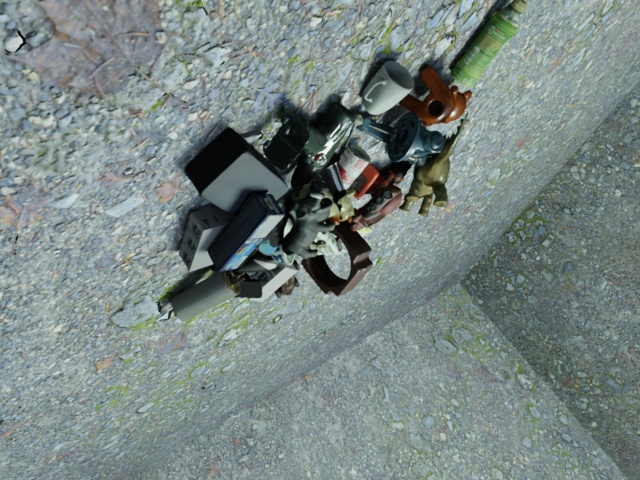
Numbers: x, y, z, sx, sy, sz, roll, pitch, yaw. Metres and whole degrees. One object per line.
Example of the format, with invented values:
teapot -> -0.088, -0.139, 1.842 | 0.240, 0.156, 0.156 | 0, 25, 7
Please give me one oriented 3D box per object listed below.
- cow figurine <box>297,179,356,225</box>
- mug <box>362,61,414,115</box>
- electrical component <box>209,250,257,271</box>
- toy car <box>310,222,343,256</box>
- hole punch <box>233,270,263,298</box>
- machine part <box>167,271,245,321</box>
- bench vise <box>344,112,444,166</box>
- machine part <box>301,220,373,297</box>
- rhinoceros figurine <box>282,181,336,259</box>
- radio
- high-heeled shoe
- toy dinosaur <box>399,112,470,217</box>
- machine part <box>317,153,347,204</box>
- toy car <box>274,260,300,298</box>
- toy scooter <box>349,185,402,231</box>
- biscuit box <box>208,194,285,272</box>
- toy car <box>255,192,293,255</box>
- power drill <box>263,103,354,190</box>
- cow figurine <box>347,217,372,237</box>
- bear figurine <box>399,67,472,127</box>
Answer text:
cow figurine -> 0.022, -0.104, 1.401 | 0.086, 0.127, 0.194 | 0, 163, 37
mug -> 0.134, -0.319, 1.165 | 0.109, 0.081, 0.107 | -26, 166, -43
electrical component -> -0.210, 0.014, 1.338 | 0.115, 0.058, 0.134 | -10, 146, -54
toy car -> -0.003, -0.004, 1.405 | 0.074, 0.056, 0.201 | -1, 156, 25
hole punch -> -0.217, 0.102, 1.491 | 0.116, 0.092, 0.142 | 1, 153, -7
machine part -> -0.295, 0.142, 1.390 | 0.243, 0.079, 0.079 | -28, 161, 14
bench vise -> 0.174, -0.249, 1.287 | 0.240, 0.224, 0.128 | 16, 101, -24
machine part -> 0.048, 0.049, 1.611 | 0.087, 0.201, 0.201 | -17, 151, -46
rhinoceros figurine -> -0.028, -0.048, 1.250 | 0.112, 0.073, 0.190 | 15, 113, -26
radio -> -0.166, -0.123, 1.107 | 0.131, 0.073, 0.229 | -39, 157, 6
high-heeled shoe -> -0.116, -0.005, 1.418 | 0.249, 0.086, 0.145 | -34, 157, -24
toy dinosaur -> 0.299, -0.186, 1.438 | 0.471, 0.105, 0.198 | 129, -25, -78
machine part -> 0.026, -0.157, 1.302 | 0.084, 0.039, 0.138 | -34, 119, -24
toy car -> -0.106, 0.130, 1.745 | 0.089, 0.053, 0.202 | -27, 158, -18
toy scooter -> 0.147, -0.086, 1.502 | 0.184, 0.075, 0.135 | -40, 168, 18
biscuit box -> -0.163, -0.013, 1.155 | 0.059, 0.063, 0.202 | -5, 147, -52
toy car -> -0.134, -0.052, 1.250 | 0.109, 0.103, 0.161 | 31, 76, -73
power drill -> -0.031, -0.190, 1.147 | 0.232, 0.086, 0.207 | -50, 159, 23
cow figurine -> 0.092, -0.036, 1.700 | 0.098, 0.068, 0.167 | -39, 158, 19
bear figurine -> 0.300, -0.353, 1.345 | 0.120, 0.132, 0.196 | -49, 174, 32
